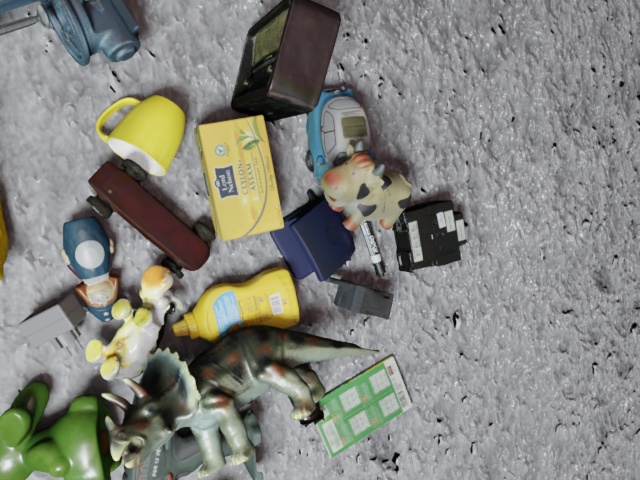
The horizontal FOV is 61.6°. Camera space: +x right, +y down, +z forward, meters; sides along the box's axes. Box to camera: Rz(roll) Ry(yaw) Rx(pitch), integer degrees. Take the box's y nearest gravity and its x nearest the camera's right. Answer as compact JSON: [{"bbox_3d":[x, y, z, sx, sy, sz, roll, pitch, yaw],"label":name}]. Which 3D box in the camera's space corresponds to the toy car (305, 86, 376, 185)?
[{"bbox_3d":[0.038,-0.169,0.863,0.109,0.103,0.161,-7,98,-23],"label":"toy car"}]

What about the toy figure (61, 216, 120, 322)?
[{"bbox_3d":[-0.319,0.045,0.755,0.064,0.058,0.154,-11,101,4],"label":"toy figure"}]

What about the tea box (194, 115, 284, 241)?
[{"bbox_3d":[-0.120,-0.092,0.796,0.098,0.068,0.169,-15,103,-18],"label":"tea box"}]

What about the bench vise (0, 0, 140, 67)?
[{"bbox_3d":[-0.355,-0.311,0.682,0.240,0.129,0.223,-34,106,-24],"label":"bench vise"}]

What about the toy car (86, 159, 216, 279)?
[{"bbox_3d":[-0.244,-0.030,0.781,0.202,0.053,0.089,44,73,-23],"label":"toy car"}]

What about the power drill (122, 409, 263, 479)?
[{"bbox_3d":[-0.194,0.346,0.821,0.207,0.086,0.231,-1,94,-15],"label":"power drill"}]

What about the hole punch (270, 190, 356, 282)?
[{"bbox_3d":[-0.002,-0.003,0.866,0.116,0.092,0.142,-35,102,-21],"label":"hole punch"}]

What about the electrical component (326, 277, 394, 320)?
[{"bbox_3d":[0.056,0.095,0.901,0.119,0.075,0.047,15,87,-26],"label":"electrical component"}]

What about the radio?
[{"bbox_3d":[-0.058,-0.242,0.752,0.073,0.230,0.131,14,93,-22],"label":"radio"}]

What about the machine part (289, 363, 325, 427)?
[{"bbox_3d":[-0.036,0.240,0.889,0.084,0.039,0.139,-24,89,-28],"label":"machine part"}]

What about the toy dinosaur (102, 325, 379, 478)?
[{"bbox_3d":[-0.110,0.194,0.771,0.405,0.131,0.192,-28,85,-34],"label":"toy dinosaur"}]

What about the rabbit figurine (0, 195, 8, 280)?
[{"bbox_3d":[-0.490,0.012,0.668,0.173,0.122,0.162,-9,107,-8],"label":"rabbit figurine"}]

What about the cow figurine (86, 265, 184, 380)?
[{"bbox_3d":[-0.251,0.121,0.775,0.167,0.068,0.098,-58,154,-9],"label":"cow figurine"}]

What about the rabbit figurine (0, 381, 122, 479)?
[{"bbox_3d":[-0.374,0.280,0.717,0.170,0.121,0.159,-12,105,-7],"label":"rabbit figurine"}]

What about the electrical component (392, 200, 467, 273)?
[{"bbox_3d":[0.198,-0.010,0.963,0.134,0.058,0.114,-12,100,-21],"label":"electrical component"}]

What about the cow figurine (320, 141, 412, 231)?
[{"bbox_3d":[0.076,-0.080,0.834,0.195,0.086,0.127,1,134,-49],"label":"cow figurine"}]

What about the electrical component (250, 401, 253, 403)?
[{"bbox_3d":[-0.135,0.213,0.836,0.102,0.078,0.045,5,132,-18],"label":"electrical component"}]
